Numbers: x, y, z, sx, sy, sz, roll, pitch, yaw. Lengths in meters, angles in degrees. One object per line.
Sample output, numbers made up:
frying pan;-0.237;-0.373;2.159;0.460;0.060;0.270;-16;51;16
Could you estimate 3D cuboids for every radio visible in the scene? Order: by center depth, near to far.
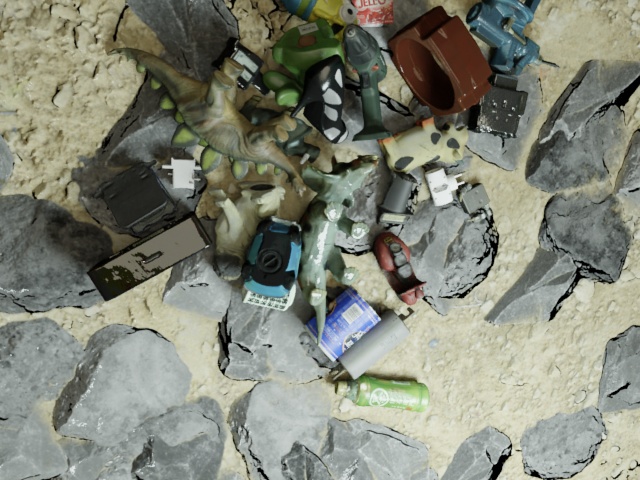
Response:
radio;-0.332;0.026;1.070;0.230;0.131;0.073;-28;103;-6

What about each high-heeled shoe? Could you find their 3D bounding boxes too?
high-heeled shoe;0.032;-0.274;1.053;0.145;0.248;0.086;-46;72;19

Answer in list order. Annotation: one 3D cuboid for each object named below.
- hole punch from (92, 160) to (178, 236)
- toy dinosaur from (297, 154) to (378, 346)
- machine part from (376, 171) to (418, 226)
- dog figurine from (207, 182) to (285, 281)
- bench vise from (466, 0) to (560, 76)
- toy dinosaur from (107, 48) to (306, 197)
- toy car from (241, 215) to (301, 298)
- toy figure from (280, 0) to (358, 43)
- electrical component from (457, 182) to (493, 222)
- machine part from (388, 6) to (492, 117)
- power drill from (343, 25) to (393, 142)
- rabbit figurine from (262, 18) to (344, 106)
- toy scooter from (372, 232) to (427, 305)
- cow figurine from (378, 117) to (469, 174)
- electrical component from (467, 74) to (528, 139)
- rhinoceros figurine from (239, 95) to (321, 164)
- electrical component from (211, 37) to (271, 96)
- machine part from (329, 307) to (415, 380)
hole punch;-0.361;-0.080;1.081;0.142;0.092;0.116;-32;77;-3
toy dinosaur;0.001;0.002;1.130;0.131;0.192;0.404;10;108;-26
machine part;0.175;-0.089;1.189;0.084;0.039;0.138;5;130;-7
dog figurine;-0.149;-0.017;1.131;0.172;0.121;0.190;-8;114;-8
bench vise;0.437;-0.489;1.164;0.223;0.129;0.240;25;100;-14
toy dinosaur;-0.209;-0.242;1.031;0.471;0.105;0.198;44;122;-1
toy car;-0.094;0.035;1.092;0.109;0.103;0.161;12;85;-1
toy figure;-0.005;-0.472;1.088;0.180;0.089;0.082;23;78;-11
electrical component;0.357;-0.089;1.246;0.078;0.045;0.102;-24;103;-6
machine part;0.244;-0.360;1.099;0.087;0.201;0.201;-38;104;-7
power drill;0.090;-0.298;1.063;0.086;0.232;0.207;-10;96;17
rabbit figurine;-0.026;-0.323;1.074;0.159;0.121;0.170;-24;145;-9
toy scooter;0.183;0.070;1.188;0.075;0.135;0.183;-26;102;-6
cow figurine;0.238;-0.202;1.183;0.195;0.085;0.127;-23;105;-5
electrical component;0.402;-0.303;1.217;0.115;0.058;0.134;6;98;-15
rhinoceros figurine;-0.085;-0.222;1.106;0.190;0.073;0.112;24;109;-9
electrical component;-0.150;-0.345;1.090;0.119;0.048;0.075;31;93;-39
machine part;0.120;0.237;1.229;0.243;0.079;0.079;-37;104;-4
